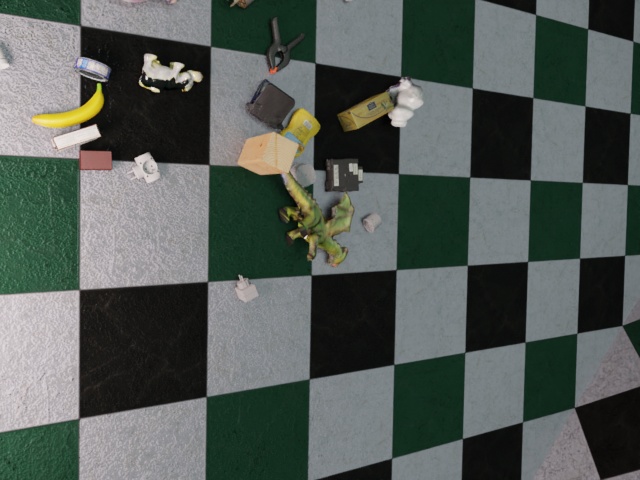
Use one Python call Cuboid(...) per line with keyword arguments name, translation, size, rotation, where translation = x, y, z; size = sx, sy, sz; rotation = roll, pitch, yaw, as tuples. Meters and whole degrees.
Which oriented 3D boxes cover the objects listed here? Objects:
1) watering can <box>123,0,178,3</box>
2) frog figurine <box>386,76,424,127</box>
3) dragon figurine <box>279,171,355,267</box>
Cuboid(name="watering can", translation=(-0.452, -0.798, 1.401), size=(0.223, 0.104, 0.349), rotation=(19, 84, -29))
Cuboid(name="frog figurine", translation=(0.301, -0.469, 1.804), size=(0.122, 0.136, 0.161), rotation=(16, 64, -56))
Cuboid(name="dragon figurine", translation=(0.005, -0.085, 1.680), size=(0.245, 0.123, 0.404), rotation=(-23, 112, -33))
